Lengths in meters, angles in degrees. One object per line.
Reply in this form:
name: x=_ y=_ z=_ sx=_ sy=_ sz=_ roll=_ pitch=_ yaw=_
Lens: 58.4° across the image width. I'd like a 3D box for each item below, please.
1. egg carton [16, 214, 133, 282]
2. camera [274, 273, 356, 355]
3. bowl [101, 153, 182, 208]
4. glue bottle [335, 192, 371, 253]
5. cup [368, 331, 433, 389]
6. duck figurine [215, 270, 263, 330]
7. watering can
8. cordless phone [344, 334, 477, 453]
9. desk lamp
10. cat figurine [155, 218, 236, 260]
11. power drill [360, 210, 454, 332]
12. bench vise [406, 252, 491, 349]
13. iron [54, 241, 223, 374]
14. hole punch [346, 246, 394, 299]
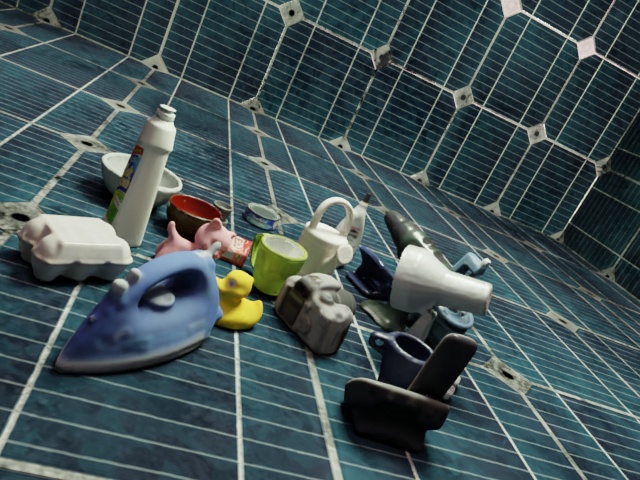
egg carton: x=-0.364 y=0.013 z=0.856 sx=0.107 sy=0.069 sz=0.151 roll=38 pitch=21 yaw=33
camera: x=0.015 y=0.120 z=1.023 sx=0.137 sy=0.101 sz=0.142 roll=7 pitch=26 yaw=-46
bowl: x=-0.376 y=-0.112 z=1.182 sx=0.167 sy=0.074 sz=0.167 roll=23 pitch=18 yaw=-8
glue bottle: x=0.089 y=-0.046 z=1.474 sx=0.078 sy=0.173 sz=0.037 roll=15 pitch=20 yaw=-30
cup: x=0.121 y=0.206 z=0.935 sx=0.118 sy=0.095 sz=0.092 roll=25 pitch=18 yaw=-2
duck figurine: x=-0.135 y=0.091 z=0.923 sx=0.105 sy=0.086 sz=0.077 roll=17 pitch=20 yaw=-26
watering can: x=0.013 y=0.005 z=1.191 sx=0.172 sy=0.194 sz=0.101 roll=38 pitch=21 yaw=33
cordless phone: x=0.131 y=0.198 z=0.825 sx=0.148 sy=0.185 sz=0.094 roll=20 pitch=19 yaw=-18
desk lamp: x=0.204 y=0.140 z=1.042 sx=0.203 sy=0.213 sz=0.118 roll=31 pitch=18 yaw=17
cat figurine: x=-0.214 y=0.005 z=1.005 sx=0.128 sy=0.117 sz=0.067 roll=18 pitch=19 yaw=-24
power drill: x=0.171 y=0.075 z=1.188 sx=0.076 sy=0.208 sz=0.228 roll=8 pitch=25 yaw=-44
bench vise: x=0.252 y=0.103 z=1.202 sx=0.206 sy=0.219 sz=0.122 roll=36 pitch=20 yaw=30
iron: x=-0.221 y=0.077 z=0.753 sx=0.118 sy=0.141 sz=0.259 roll=31 pitch=18 yaw=17
hole punch: x=0.132 y=0.074 z=1.330 sx=0.101 sy=0.091 sz=0.108 roll=11 pitch=23 yaw=-38
